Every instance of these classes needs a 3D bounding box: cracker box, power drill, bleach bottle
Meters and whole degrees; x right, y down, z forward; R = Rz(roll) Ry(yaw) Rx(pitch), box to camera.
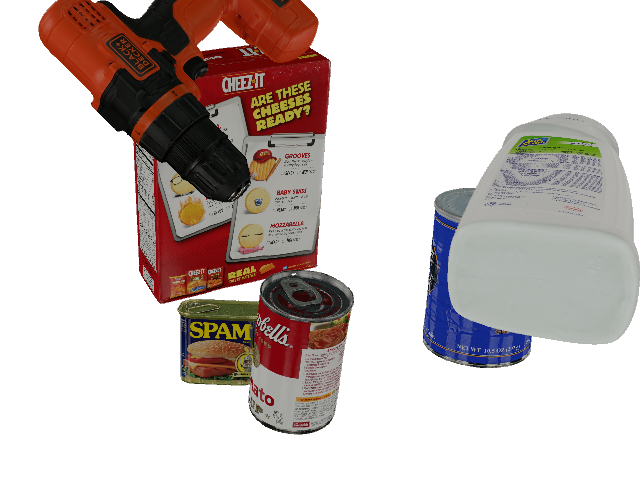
[{"bbox_3d":[-0.082,-0.063,0.960,0.164,0.214,0.072,-13,34,-25],"label":"cracker box"},{"bbox_3d":[-0.082,-0.132,0.779,0.187,0.184,0.057,-44,-1,-42],"label":"power drill"},{"bbox_3d":[0.150,-0.027,0.658,0.103,0.068,0.250,8,26,17],"label":"bleach bottle"}]

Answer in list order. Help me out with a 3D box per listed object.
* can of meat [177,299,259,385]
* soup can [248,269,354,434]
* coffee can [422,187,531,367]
[{"bbox_3d":[-0.109,0.115,1.203,0.102,0.084,0.057,2,14,2],"label":"can of meat"},{"bbox_3d":[-0.016,0.082,0.782,0.068,0.102,0.068,6,28,-3],"label":"soup can"},{"bbox_3d":[0.151,0.033,0.989,0.103,0.140,0.103,3,20,-1],"label":"coffee can"}]
